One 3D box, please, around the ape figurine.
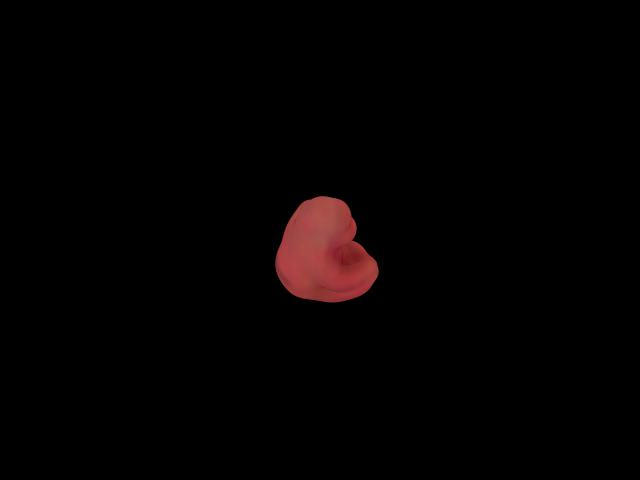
[{"bbox_3d":[0.004,0.001,0.400,0.076,0.092,0.077,-17,68,-7],"label":"ape figurine"}]
